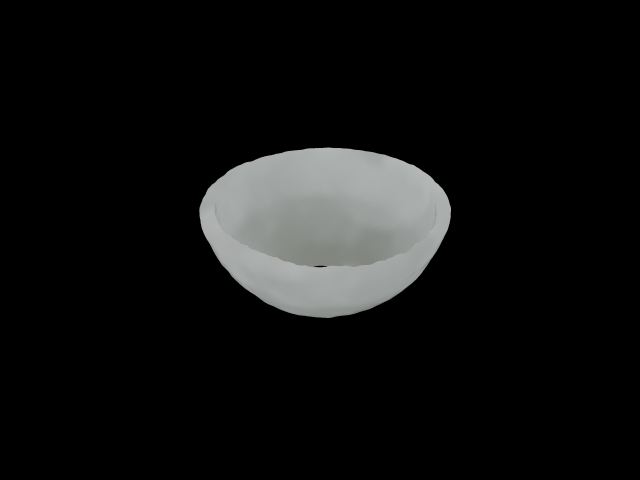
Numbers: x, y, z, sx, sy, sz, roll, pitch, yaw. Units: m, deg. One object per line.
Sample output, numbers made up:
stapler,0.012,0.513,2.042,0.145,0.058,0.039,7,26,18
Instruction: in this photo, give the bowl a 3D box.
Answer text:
bowl,0.004,0.001,0.400,0.167,0.075,0.167,0,33,0
